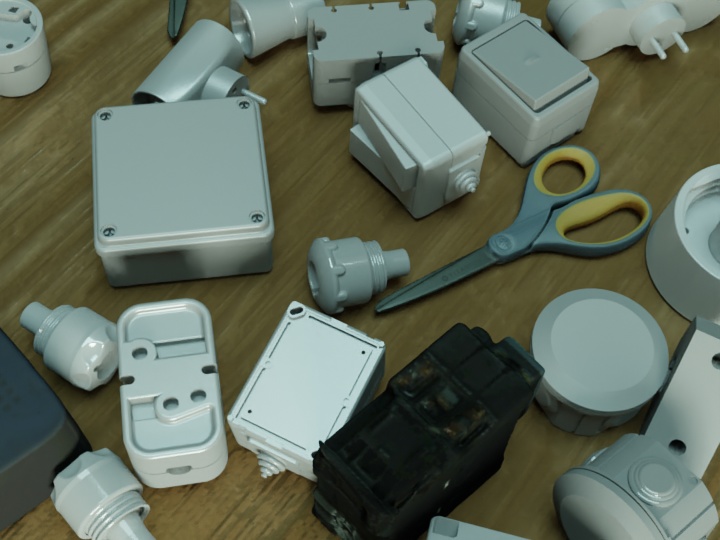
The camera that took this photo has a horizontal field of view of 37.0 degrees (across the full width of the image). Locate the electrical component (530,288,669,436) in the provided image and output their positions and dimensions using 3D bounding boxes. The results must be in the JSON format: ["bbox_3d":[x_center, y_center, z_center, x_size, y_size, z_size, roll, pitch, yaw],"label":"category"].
[{"bbox_3d":[0.140,0.056,0.646,0.080,0.051,0.080,1,59,-2],"label":"electrical component"}]

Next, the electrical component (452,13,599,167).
[{"bbox_3d":[0.110,-0.133,0.751,0.062,0.061,0.096,-33,66,-20],"label":"electrical component"}]

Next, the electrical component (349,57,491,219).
[{"bbox_3d":[0.039,-0.082,0.716,0.061,0.061,0.096,-29,65,-19],"label":"electrical component"}]

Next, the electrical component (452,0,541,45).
[{"bbox_3d":[0.101,-0.183,0.792,0.062,0.048,0.048,14,59,-3],"label":"electrical component"}]

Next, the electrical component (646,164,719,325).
[{"bbox_3d":[0.246,-0.019,0.690,0.108,0.060,0.108,2,59,-3],"label":"electrical component"}]

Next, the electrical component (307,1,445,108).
[{"bbox_3d":[0.009,-0.150,0.759,0.089,0.055,0.050,-5,60,-6],"label":"electrical component"}]

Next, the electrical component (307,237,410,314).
[{"bbox_3d":[0.000,0.000,0.677,0.062,0.048,0.048,-10,60,-17],"label":"electrical component"}]

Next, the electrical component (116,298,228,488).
[{"bbox_3d":[-0.107,0.073,0.617,0.054,0.059,0.095,-7,60,-7],"label":"electrical component"}]

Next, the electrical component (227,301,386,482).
[{"bbox_3d":[-0.032,0.079,0.621,0.062,0.061,0.096,24,69,11],"label":"electrical component"}]

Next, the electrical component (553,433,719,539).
[{"bbox_3d":[0.149,0.133,0.584,0.051,0.080,0.080,-32,66,-25],"label":"electrical component"}]

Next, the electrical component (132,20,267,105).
[{"bbox_3d":[-0.103,-0.125,0.745,0.079,0.043,0.077,27,61,12],"label":"electrical component"}]

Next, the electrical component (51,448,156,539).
[{"bbox_3d":[-0.137,0.132,0.590,0.043,0.043,0.062,-37,69,-22],"label":"electrical component"}]

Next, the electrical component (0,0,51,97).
[{"bbox_3d":[-0.246,-0.155,0.753,0.055,0.047,0.055,1,59,-2],"label":"electrical component"}]

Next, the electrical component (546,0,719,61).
[{"bbox_3d":[0.215,-0.185,0.793,0.138,0.052,0.073,-17,62,-13],"label":"electrical component"}]

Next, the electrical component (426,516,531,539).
[{"bbox_3d":[0.075,0.188,0.536,0.109,0.056,0.108,14,30,5],"label":"electrical component"}]

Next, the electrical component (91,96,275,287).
[{"bbox_3d":[-0.114,-0.051,0.693,0.109,0.056,0.108,-6,60,-6],"label":"electrical component"}]

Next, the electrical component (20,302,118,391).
[{"bbox_3d":[-0.174,0.041,0.642,0.062,0.043,0.043,29,62,15],"label":"electrical component"}]

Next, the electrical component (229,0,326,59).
[{"bbox_3d":[-0.057,-0.184,0.785,0.065,0.044,0.044,-21,62,-20],"label":"electrical component"}]
